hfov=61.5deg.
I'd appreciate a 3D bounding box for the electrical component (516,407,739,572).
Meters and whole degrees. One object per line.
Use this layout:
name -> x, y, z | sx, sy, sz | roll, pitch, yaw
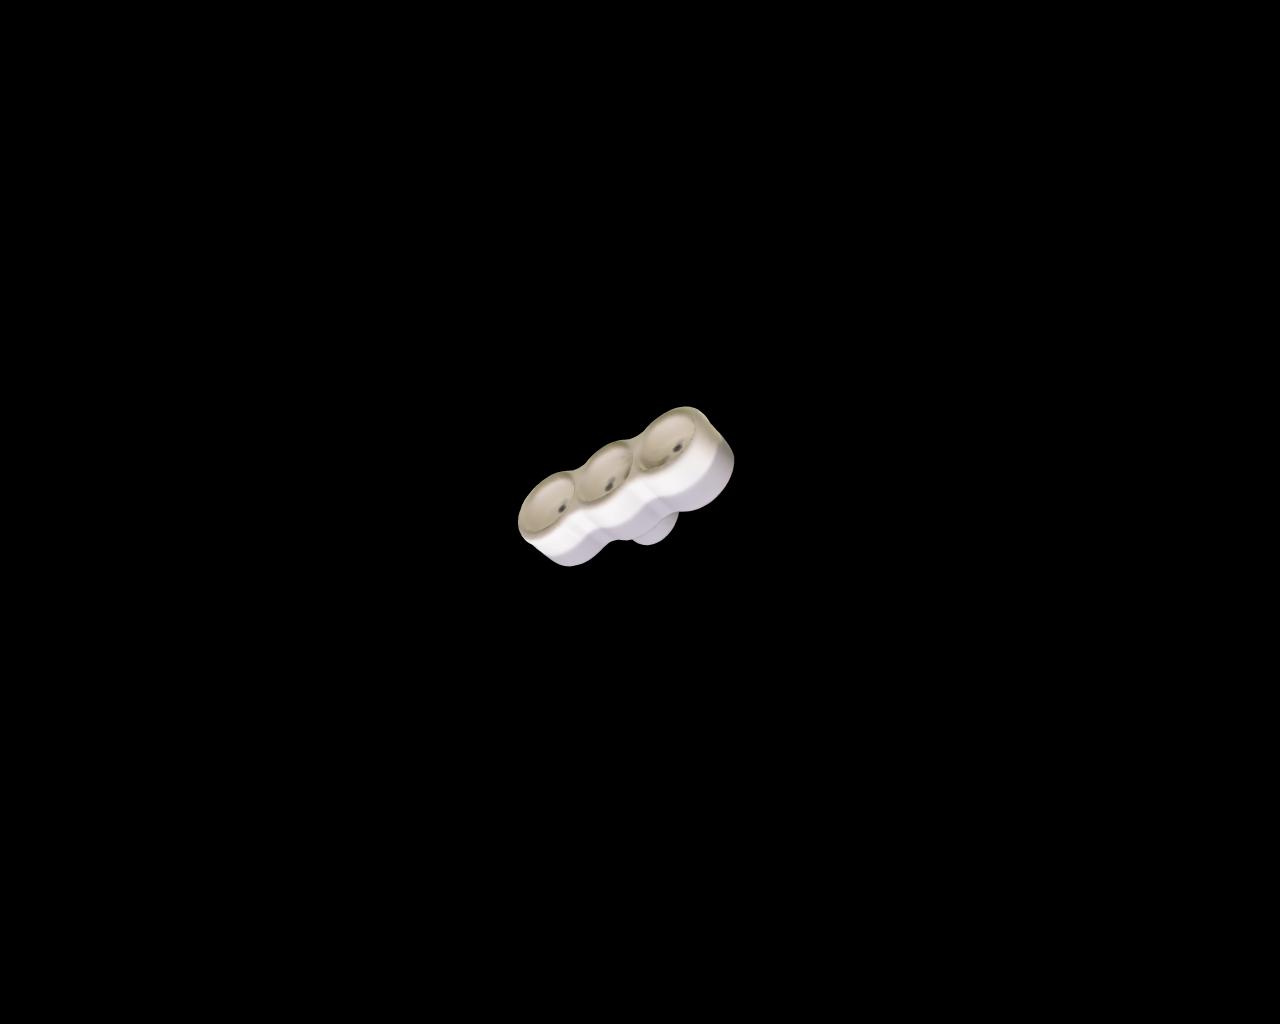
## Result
electrical component -> 0.001, -0.003, 0.650 | 0.138, 0.052, 0.073 | -26, -49, 25
